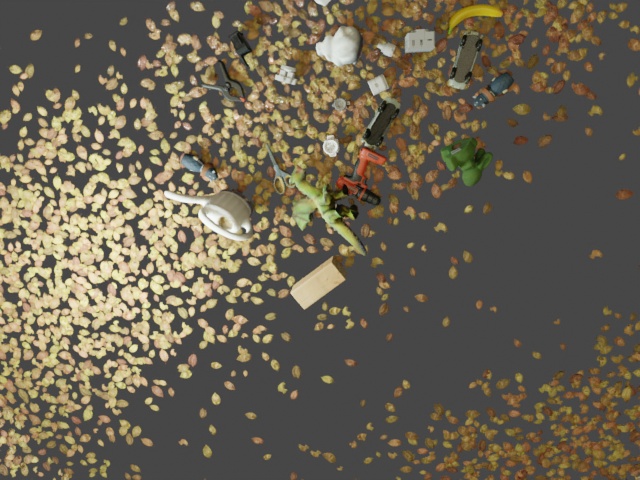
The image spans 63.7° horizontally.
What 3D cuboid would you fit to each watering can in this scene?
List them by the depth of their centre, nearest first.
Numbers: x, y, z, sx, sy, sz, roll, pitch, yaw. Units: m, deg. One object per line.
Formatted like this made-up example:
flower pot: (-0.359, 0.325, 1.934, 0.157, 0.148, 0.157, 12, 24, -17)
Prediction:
watering can: (-0.389, -0.124, 1.930, 0.347, 0.229, 0.102, 33, 122, -3)

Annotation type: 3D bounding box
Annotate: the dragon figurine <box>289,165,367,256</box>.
dragon figurine: (0.006, -0.098, 1.957, 0.241, 0.124, 0.406, -12, 107, 36)

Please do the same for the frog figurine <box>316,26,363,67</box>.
frog figurine: (0.068, -0.685, 1.817, 0.159, 0.125, 0.134, 5, 124, -7)
